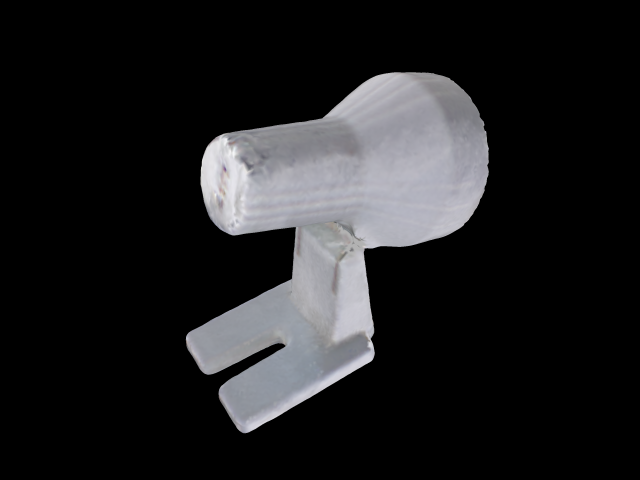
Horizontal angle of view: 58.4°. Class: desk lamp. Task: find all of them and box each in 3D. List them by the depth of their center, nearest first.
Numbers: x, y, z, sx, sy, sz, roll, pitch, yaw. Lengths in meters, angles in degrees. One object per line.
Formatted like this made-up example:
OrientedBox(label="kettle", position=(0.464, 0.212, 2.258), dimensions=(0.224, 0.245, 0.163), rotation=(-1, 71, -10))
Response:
OrientedBox(label="desk lamp", position=(0.004, 0.001, 0.400), dimensions=(0.204, 0.214, 0.117), rotation=(-26, 49, -25))
